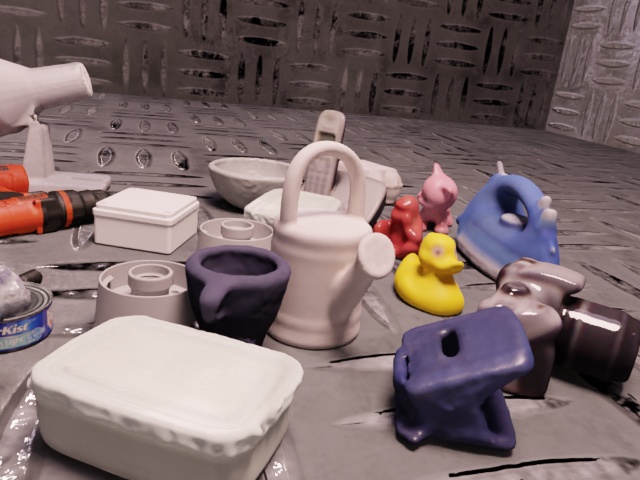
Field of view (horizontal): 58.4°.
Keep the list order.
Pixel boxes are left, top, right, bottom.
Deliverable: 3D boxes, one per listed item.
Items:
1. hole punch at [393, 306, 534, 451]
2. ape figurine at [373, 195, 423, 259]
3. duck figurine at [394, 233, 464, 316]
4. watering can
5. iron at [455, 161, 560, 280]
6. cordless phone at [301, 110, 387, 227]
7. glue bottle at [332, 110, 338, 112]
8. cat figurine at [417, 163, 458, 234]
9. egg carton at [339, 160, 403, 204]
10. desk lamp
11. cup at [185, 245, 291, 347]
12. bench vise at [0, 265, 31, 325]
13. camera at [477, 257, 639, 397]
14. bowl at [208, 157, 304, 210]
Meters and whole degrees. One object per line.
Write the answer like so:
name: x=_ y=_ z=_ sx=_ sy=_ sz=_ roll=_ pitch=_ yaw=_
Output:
hole punch: x=0.110 y=0.102 z=0.459 sx=0.101 sy=0.091 sz=0.108 roll=8 pitch=18 yaw=4
ape figurine: x=0.120 y=-0.020 z=0.835 sx=0.076 sy=0.092 sz=0.077 roll=-5 pitch=21 yaw=-31
duck figurine: x=0.135 y=0.032 z=0.690 sx=0.078 sy=0.086 sz=0.104 roll=-2 pitch=20 yaw=-25
watering can: x=0.007 y=0.002 z=0.562 sx=0.172 sy=0.194 sz=0.101 roll=18 pitch=22 yaw=32
iron: x=0.287 y=-0.022 z=0.819 sx=0.119 sy=0.141 sz=0.258 roll=4 pitch=18 yaw=-9
cordless phone: x=0.040 y=-0.112 z=0.935 sx=0.147 sy=0.185 sz=0.094 roll=15 pitch=20 yaw=24
glue bottle: x=0.018 y=-0.161 z=1.097 sx=0.037 sy=0.173 sz=0.078 roll=4 pitch=18 yaw=-9
cat figurine: x=0.203 y=-0.075 z=0.988 sx=0.067 sy=0.118 sz=0.128 roll=11 pitch=19 yaw=13
egg carton: x=0.087 y=-0.119 z=1.159 sx=0.107 sy=0.069 sz=0.149 roll=-10 pitch=25 yaw=-41
desk lamp: x=-0.456 y=-0.188 z=0.943 sx=0.203 sy=0.213 sz=0.117 roll=2 pitch=19 yaw=-14
cup: x=-0.077 y=0.065 z=0.500 sx=0.091 sy=0.095 sz=0.118 roll=9 pitch=18 yaw=8
bench vise: x=-0.303 y=0.022 z=0.349 sx=0.121 sy=0.220 sz=0.208 roll=18 pitch=21 yaw=32
camera: x=0.229 y=0.082 z=0.547 sx=0.136 sy=0.101 sz=0.143 roll=16 pitch=21 yaw=27
bowl: x=-0.112 y=-0.092 z=0.999 sx=0.167 sy=0.075 sz=0.167 roll=6 pitch=18 yaw=-2
